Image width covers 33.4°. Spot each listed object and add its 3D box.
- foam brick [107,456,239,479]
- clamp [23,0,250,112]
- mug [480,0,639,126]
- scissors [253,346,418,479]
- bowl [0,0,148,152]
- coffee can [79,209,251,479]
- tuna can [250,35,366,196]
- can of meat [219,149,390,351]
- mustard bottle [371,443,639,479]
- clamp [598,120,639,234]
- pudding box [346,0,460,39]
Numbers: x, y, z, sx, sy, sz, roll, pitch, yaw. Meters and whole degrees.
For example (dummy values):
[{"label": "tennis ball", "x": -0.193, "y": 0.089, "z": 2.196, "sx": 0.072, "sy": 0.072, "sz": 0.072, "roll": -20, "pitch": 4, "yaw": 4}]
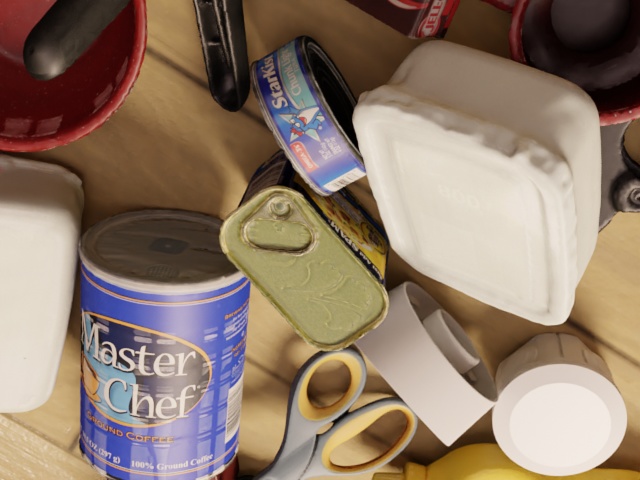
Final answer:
[{"label": "foam brick", "x": -0.100, "y": 0.150, "z": 0.718, "sx": 0.078, "sy": 0.053, "sz": 0.051, "roll": -3, "pitch": 113, "yaw": 8}, {"label": "clamp", "x": -0.061, "y": -0.165, "z": 0.555, "sx": 0.036, "sy": 0.164, "sz": 0.210, "roll": 23, "pitch": 95, "yaw": 28}, {"label": "mug", "x": 0.131, "y": -0.119, "z": 0.555, "sx": 0.117, "sy": 0.081, "sz": 0.093, "roll": 16, "pitch": 115, "yaw": -1}, {"label": "scissors", "x": -0.034, "y": 0.138, "z": 0.687, "sx": 0.201, "sy": 0.016, "sz": 0.096, "roll": -22, "pitch": 98, "yaw": -9}, {"label": "bowl", "x": -0.169, "y": -0.134, "z": 0.600, "sx": 0.162, "sy": 0.055, "sz": 0.162, "roll": 3, "pitch": 114, "yaw": 6}, {"label": "coffee can", "x": -0.096, "y": 0.065, "z": 0.653, "sx": 0.103, "sy": 0.102, "sz": 0.140, "roll": 8, "pitch": 115, "yaw": 3}, {"label": "tuna can", "x": -0.002, "y": -0.069, "z": 0.591, "sx": 0.034, "sy": 0.086, "sz": 0.086, "roll": -28, "pitch": 108, "yaw": 15}, {"label": "can of meat", "x": -0.004, "y": 0.001, "z": 0.623, "sx": 0.057, "sy": 0.084, "sz": 0.102, "roll": -37, "pitch": 105, "yaw": 20}, {"label": "mustard bottle", "x": 0.127, "y": 0.182, "z": 0.702, "sx": 0.191, "sy": 0.058, "sz": 0.096, "roll": 12, "pitch": 119, "yaw": 2}, {"label": "clamp", "x": 0.192, "y": -0.021, "z": 0.613, "sx": 0.120, "sy": 0.039, "sz": 0.172, "roll": 17, "pitch": 117, "yaw": 4}, {"label": "pudding box", "x": 0.031, "y": -0.166, "z": 0.543, "sx": 0.114, "sy": 0.039, "sz": 0.090, "roll": 37, "pitch": 117, "yaw": 28}]
